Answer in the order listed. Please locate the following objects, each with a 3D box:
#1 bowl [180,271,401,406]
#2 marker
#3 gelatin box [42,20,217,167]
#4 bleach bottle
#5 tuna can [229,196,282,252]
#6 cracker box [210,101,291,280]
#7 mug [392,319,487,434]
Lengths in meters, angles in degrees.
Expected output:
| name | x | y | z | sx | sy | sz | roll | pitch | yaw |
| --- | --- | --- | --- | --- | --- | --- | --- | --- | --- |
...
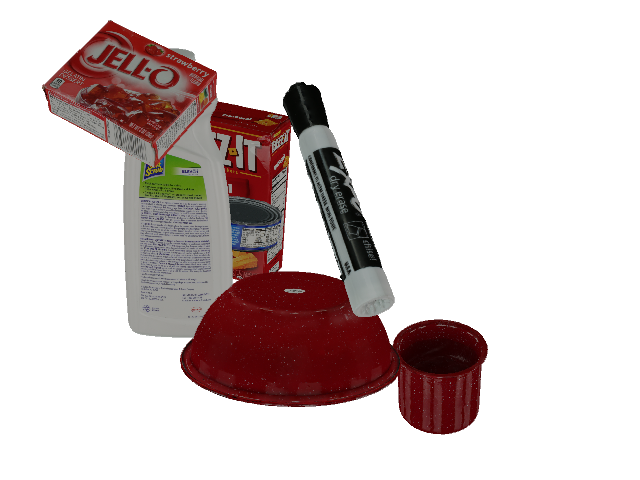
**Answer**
| name | x | y | z | sx | sy | sz | roll | pitch | yaw |
| --- | --- | --- | --- | --- | --- | --- | --- | --- | --- |
| bowl | -0.020 | 0.062 | 0.769 | 0.162 | 0.055 | 0.162 | 2 | 16 | -1 |
| marker | 0.006 | -0.022 | 0.483 | 0.020 | 0.121 | 0.020 | -15 | -27 | -8 |
| gelatin box | -0.124 | -0.098 | 0.701 | 0.089 | 0.073 | 0.030 | 28 | -32 | 14 |
| bleach bottle | -0.119 | -0.039 | 0.924 | 0.102 | 0.251 | 0.068 | 1 | 25 | -8 |
| tuna can | -0.085 | -0.018 | 1.128 | 0.086 | 0.034 | 0.086 | 8 | 19 | -3 |
| cracker box | -0.129 | -0.062 | 1.344 | 0.164 | 0.214 | 0.072 | 13 | 29 | 15 |
| mug | 0.126 | 0.133 | 1.074 | 0.093 | 0.081 | 0.117 | 21 | 39 | 34 |
